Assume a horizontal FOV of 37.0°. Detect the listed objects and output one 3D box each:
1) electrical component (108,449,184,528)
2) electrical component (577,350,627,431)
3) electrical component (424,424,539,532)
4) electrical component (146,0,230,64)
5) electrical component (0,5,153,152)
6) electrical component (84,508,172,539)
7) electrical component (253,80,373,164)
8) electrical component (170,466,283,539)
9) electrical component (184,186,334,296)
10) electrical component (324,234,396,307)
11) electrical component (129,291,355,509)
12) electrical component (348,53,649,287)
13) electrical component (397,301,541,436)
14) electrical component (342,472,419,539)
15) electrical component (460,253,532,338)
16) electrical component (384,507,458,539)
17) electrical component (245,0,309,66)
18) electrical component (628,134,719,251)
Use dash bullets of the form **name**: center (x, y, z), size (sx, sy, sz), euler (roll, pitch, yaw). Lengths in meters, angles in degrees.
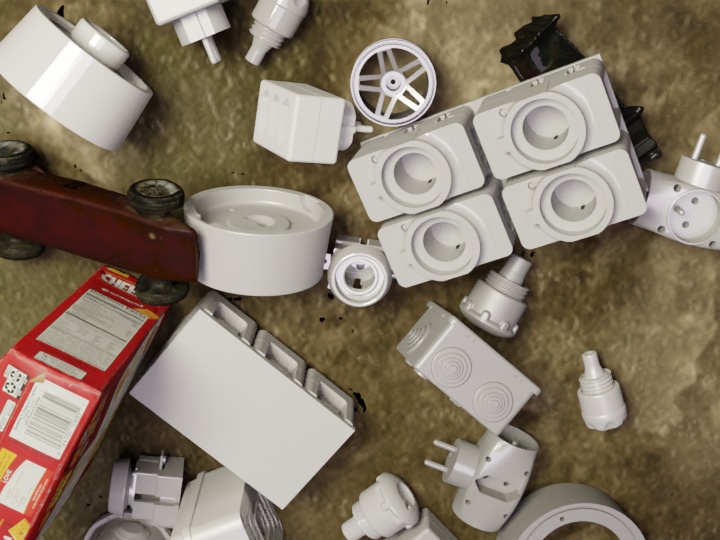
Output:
- **electrical component**: center (-0.174, 0.177, 0.873), size (0.055, 0.048, 0.066), euler (7, 106, -9)
- **electrical component**: center (0.188, 0.094, 0.848), size (0.035, 0.035, 0.061), euler (-16, 103, 5)
- **electrical component**: center (0.092, 0.159, 0.864), size (0.079, 0.043, 0.077), euler (21, 105, -4)
- **electrical component**: center (-0.116, -0.182, 0.760), size (0.047, 0.065, 0.076), euler (-20, 104, 6)
- **electrical component**: center (-0.196, -0.140, 0.754), size (0.108, 0.108, 0.060), euler (38, 97, -9)
- **electrical component**: center (-0.194, 0.243, 0.888), size (0.080, 0.051, 0.080), euler (0, 106, 1)
- **electrical component**: center (-0.028, -0.107, 0.784), size (0.077, 0.066, 0.047), euler (0, 108, -29)
- **electrical component**: center (-0.103, 0.208, 0.845), size (0.057, 0.113, 0.078), euler (-21, 104, 4)
- **electrical component**: center (-0.075, -0.017, 0.787), size (0.108, 0.108, 0.060), euler (5, 112, 0)
- **electrical component**: center (0.000, 0.000, 0.814), size (0.066, 0.055, 0.048), euler (9, 106, -2)
- **electrical component**: center (-0.088, 0.099, 0.840), size (0.150, 0.061, 0.089), euler (39, 103, -9)
- **electrical component**: center (0.098, -0.066, 0.766), size (0.186, 0.060, 0.105), euler (-18, 108, 21)
- **electrical component**: center (0.078, 0.074, 0.812), size (0.100, 0.100, 0.048), euler (40, 90, -9)
- **electrical component**: center (0.014, 0.199, 0.876), size (0.062, 0.048, 0.048), euler (-37, 102, 17)
- **electrical component**: center (0.109, 0.017, 0.824), size (0.048, 0.048, 0.062), euler (28, 97, -7)
- **electrical component**: center (0.039, 0.249, 0.873), size (0.083, 0.075, 0.047), euler (-41, 101, 11)
- **electrical component**: center (-0.063, -0.177, 0.777), size (0.035, 0.035, 0.061), euler (30, 106, -7)
- **electrical component**: center (0.250, -0.061, 0.798), size (0.077, 0.044, 0.079), euler (16, 106, -3)
